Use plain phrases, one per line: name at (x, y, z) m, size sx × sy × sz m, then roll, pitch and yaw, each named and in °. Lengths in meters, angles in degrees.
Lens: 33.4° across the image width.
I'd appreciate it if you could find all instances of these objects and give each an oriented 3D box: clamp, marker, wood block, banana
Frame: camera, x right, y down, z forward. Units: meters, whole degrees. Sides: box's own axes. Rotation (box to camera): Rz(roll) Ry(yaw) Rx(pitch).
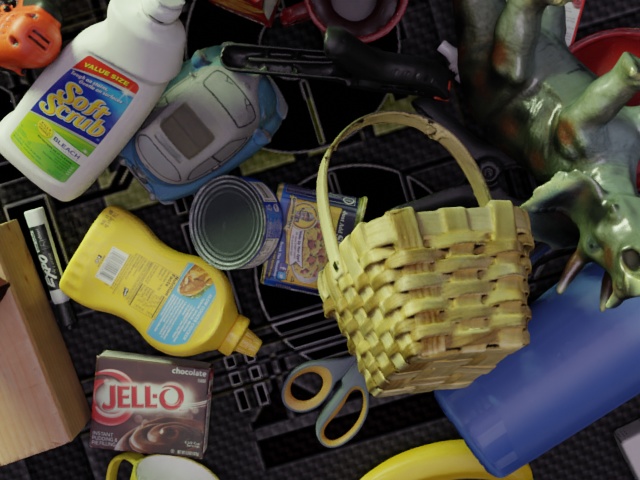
clamp at (0.028, -0.151, 0.934) m, size 0.209 × 0.165 × 0.036 m, roll 5°, pitch 92°, yaw -43°
clamp at (0.146, -0.051, 0.989) m, size 0.171 × 0.039 × 0.120 m, roll 21°, pitch 93°, yaw 9°
marker at (-0.256, 0.029, 1.021) m, size 0.020 × 0.020 × 0.121 m, roll -15°, pitch 96°, yaw 2°
wood block at (-0.297, 0.095, 0.994) m, size 0.091 × 0.090 × 0.206 m, roll -19°, pitch 96°, yaw 3°
banana at (0.120, 0.229, 1.035) m, size 0.198 × 0.037 × 0.069 m, roll -3°, pitch 95°, yaw 0°

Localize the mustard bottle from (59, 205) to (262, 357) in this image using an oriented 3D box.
mustard bottle at (-0.140, 0.054, 1.004) m, size 0.191 × 0.058 × 0.096 m, roll 31°, pitch 91°, yaw -3°

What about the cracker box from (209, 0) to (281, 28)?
cracker box at (-0.046, -0.273, 0.887) m, size 0.072 × 0.213 × 0.164 m, roll 22°, pitch 96°, yaw -3°

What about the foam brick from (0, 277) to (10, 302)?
foam brick at (-0.307, 0.049, 0.904) m, size 0.051 × 0.078 × 0.053 m, roll 34°, pitch 96°, yaw -2°

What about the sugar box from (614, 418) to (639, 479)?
sugar box at (0.383, 0.190, 1.027) m, size 0.176 × 0.048 × 0.093 m, roll -26°, pitch 96°, yaw 7°

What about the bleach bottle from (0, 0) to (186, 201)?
bleach bottle at (-0.189, -0.135, 0.907) m, size 0.102 × 0.068 × 0.251 m, roll 42°, pitch 135°, yaw -6°

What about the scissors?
scissors at (0.033, 0.103, 1.031) m, size 0.096 × 0.016 × 0.202 m, roll 23°, pitch 96°, yaw -3°

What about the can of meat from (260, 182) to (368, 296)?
can of meat at (-0.007, 0.001, 0.999) m, size 0.084 × 0.057 × 0.102 m, roll 12°, pitch 97°, yaw 0°

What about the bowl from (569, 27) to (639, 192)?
bowl at (0.277, -0.108, 0.970) m, size 0.162 × 0.055 × 0.162 m, roll -1°, pitch 110°, yaw -2°

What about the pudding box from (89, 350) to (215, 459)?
pudding box at (-0.161, 0.157, 1.026) m, size 0.113 × 0.039 × 0.090 m, roll 6°, pitch 96°, yaw -1°

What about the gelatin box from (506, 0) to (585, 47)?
gelatin box at (0.203, -0.214, 0.986) m, size 0.073 × 0.030 × 0.089 m, roll 13°, pitch 100°, yaw -2°

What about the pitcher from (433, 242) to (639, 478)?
pitcher at (0.222, 0.098, 0.975) m, size 0.243 × 0.149 × 0.145 m, roll -36°, pitch 112°, yaw 3°

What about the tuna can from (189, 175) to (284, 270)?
tuna can at (-0.076, -0.016, 0.970) m, size 0.086 × 0.033 × 0.086 m, roll 0°, pitch 91°, yaw 32°

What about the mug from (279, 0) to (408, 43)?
mug at (0.020, -0.216, 0.960) m, size 0.117 × 0.081 × 0.093 m, roll -22°, pitch 96°, yaw 2°

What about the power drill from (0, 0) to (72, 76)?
power drill at (-0.238, -0.229, 0.938) m, size 0.057 × 0.185 × 0.187 m, roll 37°, pitch 78°, yaw -34°
